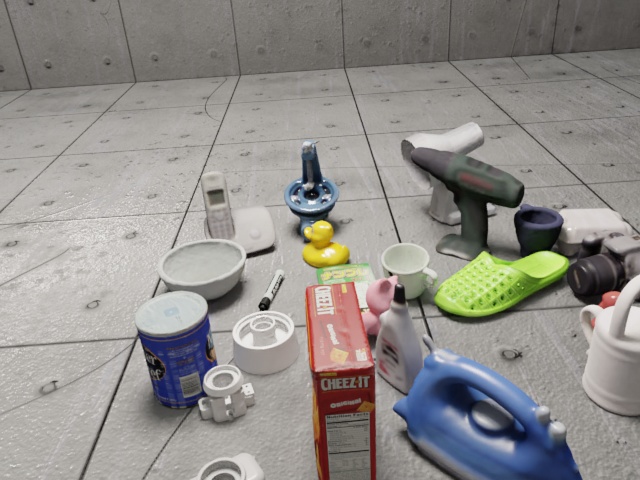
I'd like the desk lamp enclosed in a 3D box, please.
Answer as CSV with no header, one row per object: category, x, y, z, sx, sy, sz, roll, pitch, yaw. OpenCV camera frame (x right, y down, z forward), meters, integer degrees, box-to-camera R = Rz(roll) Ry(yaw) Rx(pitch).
desk lamp,0.285,-0.149,1.277,0.203,0.214,0.117,-14,30,-17

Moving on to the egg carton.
egg carton,0.544,-0.016,1.153,0.150,0.069,0.107,-2,29,3

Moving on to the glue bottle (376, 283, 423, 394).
glue bottle,0.113,0.135,0.823,0.037,0.173,0.077,-24,35,-32

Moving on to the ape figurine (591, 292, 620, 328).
ape figurine,0.456,0.120,0.893,0.078,0.092,0.076,-12,30,-14

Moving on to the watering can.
watering can,0.427,0.134,0.766,0.172,0.194,0.101,21,37,37

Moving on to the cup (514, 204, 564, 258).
cup,0.422,-0.013,1.136,0.091,0.095,0.117,-6,29,-4

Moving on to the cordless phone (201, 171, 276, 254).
cordless phone,-0.174,-0.060,1.200,0.148,0.185,0.094,-13,30,-17

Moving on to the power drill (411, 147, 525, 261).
power drill,0.284,-0.072,1.142,0.228,0.209,0.076,15,34,30

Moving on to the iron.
iron,0.215,0.218,0.694,0.119,0.141,0.257,-28,37,-36

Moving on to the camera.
camera,0.506,0.041,1.022,0.137,0.101,0.143,-12,30,-14

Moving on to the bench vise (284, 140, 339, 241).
bench vise,-0.029,-0.132,1.277,0.121,0.220,0.207,-11,30,-12

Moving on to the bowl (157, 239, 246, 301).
bowl,-0.219,0.067,1.089,0.167,0.075,0.167,-3,29,2

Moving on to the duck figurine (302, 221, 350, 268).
duck figurine,0.011,0.004,1.164,0.104,0.086,0.078,14,33,29

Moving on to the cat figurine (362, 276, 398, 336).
cat figurine,0.087,0.111,0.927,0.128,0.118,0.067,-20,33,-26
